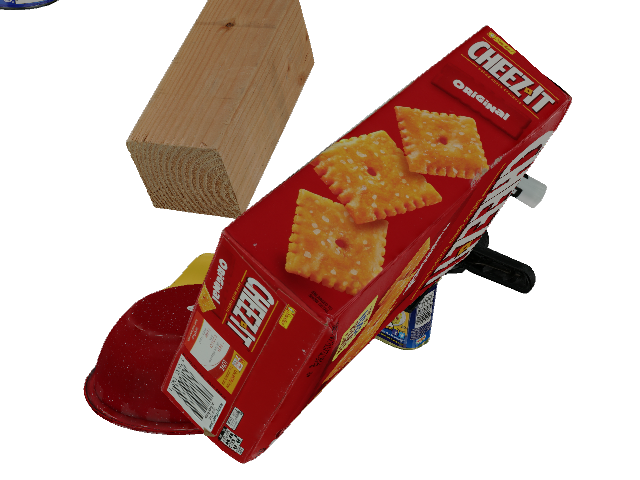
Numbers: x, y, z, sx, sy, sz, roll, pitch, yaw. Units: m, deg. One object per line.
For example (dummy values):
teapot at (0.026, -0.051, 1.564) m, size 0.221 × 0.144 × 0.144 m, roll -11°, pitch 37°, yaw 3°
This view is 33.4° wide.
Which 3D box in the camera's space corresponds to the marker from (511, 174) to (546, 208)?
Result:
marker at (0.103, -0.060, 0.751) m, size 0.121 × 0.020 × 0.020 m, roll 29°, pitch -3°, yaw -5°

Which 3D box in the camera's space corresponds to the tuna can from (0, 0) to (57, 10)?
tuna can at (-0.247, -0.216, 0.852) m, size 0.086 × 0.034 × 0.086 m, roll 5°, pitch 35°, yaw -4°

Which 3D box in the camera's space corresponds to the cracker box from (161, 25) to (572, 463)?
cracker box at (0.024, 0.004, 0.566) m, size 0.213 × 0.072 × 0.164 m, roll -39°, pitch -14°, yaw -35°

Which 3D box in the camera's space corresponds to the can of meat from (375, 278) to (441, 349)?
can of meat at (0.078, 0.063, 1.173) m, size 0.102 × 0.084 × 0.057 m, roll 24°, pitch 33°, yaw 33°

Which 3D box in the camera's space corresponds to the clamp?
clamp at (0.129, 0.013, 0.970) m, size 0.120 × 0.039 × 0.171 m, roll -1°, pitch 28°, yaw 6°

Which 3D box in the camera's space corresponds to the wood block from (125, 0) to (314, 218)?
wood block at (-0.085, -0.129, 0.975) m, size 0.091 × 0.206 × 0.090 m, roll 8°, pitch -37°, yaw 20°

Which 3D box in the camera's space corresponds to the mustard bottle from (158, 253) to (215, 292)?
mustard bottle at (-0.126, 0.068, 1.135) m, size 0.058 × 0.096 × 0.191 m, roll 10°, pitch 29°, yaw 19°

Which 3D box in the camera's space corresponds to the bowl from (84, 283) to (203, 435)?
bowl at (-0.086, 0.072, 0.747) m, size 0.162 × 0.055 × 0.162 m, roll -2°, pitch 20°, yaw 1°
